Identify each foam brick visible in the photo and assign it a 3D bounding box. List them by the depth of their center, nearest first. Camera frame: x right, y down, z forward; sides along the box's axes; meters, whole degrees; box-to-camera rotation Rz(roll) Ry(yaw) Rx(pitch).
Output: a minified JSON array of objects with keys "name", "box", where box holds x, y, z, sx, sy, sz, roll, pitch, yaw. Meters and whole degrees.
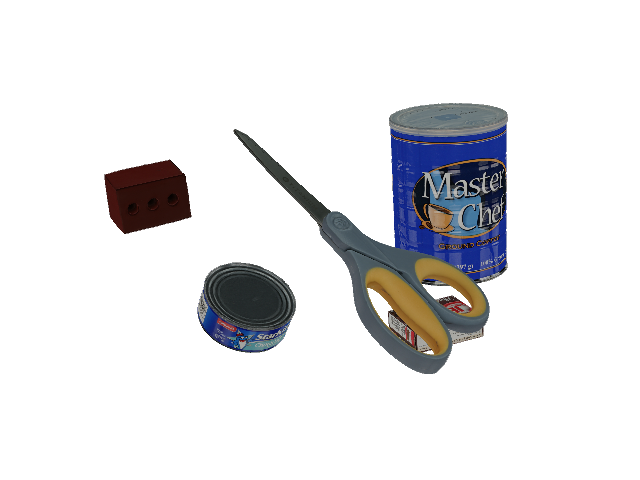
[{"name":"foam brick","box":[-0.186,-0.048,1.143,0.078,0.053,0.051,-16,30,-19]}]

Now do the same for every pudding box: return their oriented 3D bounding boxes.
[{"name":"pudding box","box":[0.167,0.121,1.551,0.113,0.039,0.090,-14,21,-19]}]

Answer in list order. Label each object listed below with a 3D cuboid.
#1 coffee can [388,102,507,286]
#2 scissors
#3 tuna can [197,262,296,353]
[{"name":"coffee can","box":[0.114,-0.043,0.948,0.103,0.140,0.103,-3,19,1]},{"name":"scissors","box":[0.029,-0.003,0.649,0.096,0.202,0.016,-7,-40,-35]},{"name":"tuna can","box":[-0.067,0.061,0.966,0.086,0.034,0.086,13,37,-11]}]
